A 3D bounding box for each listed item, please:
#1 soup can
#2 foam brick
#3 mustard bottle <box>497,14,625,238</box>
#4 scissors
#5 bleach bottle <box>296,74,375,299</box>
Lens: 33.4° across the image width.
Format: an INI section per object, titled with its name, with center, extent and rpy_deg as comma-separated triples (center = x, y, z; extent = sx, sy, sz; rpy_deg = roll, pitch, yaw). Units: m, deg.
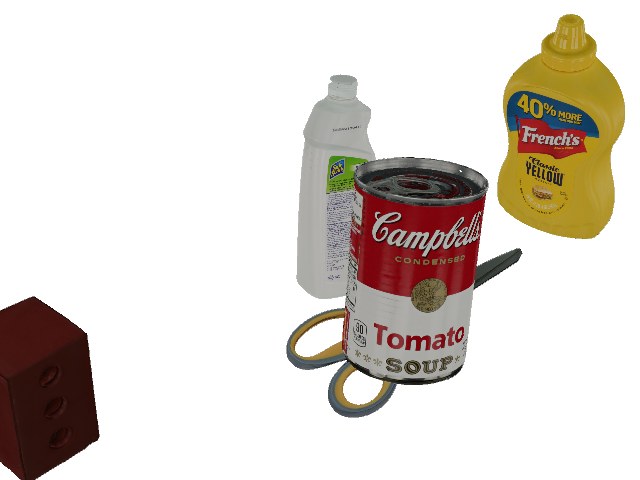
[soup can]
center = 0.047, 0.015, 0.555
extent = 0.068, 0.102, 0.068
rpy_deg = 3, 21, -1
[foam brick]
center = -0.160, 0.081, 0.586
extent = 0.051, 0.078, 0.052
rpy_deg = 28, 42, 35
[mustard bottle]
center = 0.193, -0.093, 0.854
extent = 0.096, 0.191, 0.058
rpy_deg = 25, 50, 29
[scissors]
center = 0.075, 0.071, 0.806
extent = 0.201, 0.096, 0.016
rpy_deg = -15, -29, -7
[bleach bottle]
center = 0.026, -0.062, 1.193
extent = 0.102, 0.251, 0.068
rpy_deg = -14, 31, -30
